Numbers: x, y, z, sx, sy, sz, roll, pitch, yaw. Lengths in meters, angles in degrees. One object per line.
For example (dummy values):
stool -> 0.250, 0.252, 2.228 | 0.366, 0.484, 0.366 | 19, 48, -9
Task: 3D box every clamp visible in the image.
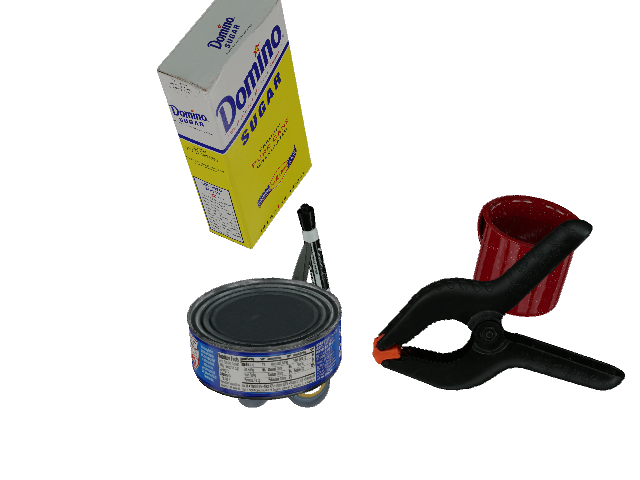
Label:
clamp -> 0.125, 0.068, 0.739 | 0.171, 0.120, 0.039 | -22, 2, 12

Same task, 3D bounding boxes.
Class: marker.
marker -> -0.007, 0.014, 1.192 | 0.020, 0.121, 0.020 | -9, 27, 5

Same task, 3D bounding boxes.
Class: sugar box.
sugar box -> -0.054, -0.083, 0.747 | 0.048, 0.093, 0.176 | 24, -28, 19

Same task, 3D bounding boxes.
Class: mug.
mug -> 0.181, 0.010, 0.988 | 0.093, 0.081, 0.117 | -11, 37, -28

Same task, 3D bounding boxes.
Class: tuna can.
tuna can -> -0.030, 0.054, 0.595 | 0.086, 0.034, 0.086 | -2, 23, 1

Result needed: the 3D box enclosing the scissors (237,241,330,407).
scissors -> -0.013, 0.084, 1.025 | 0.096, 0.201, 0.016 | 19, -39, 17
